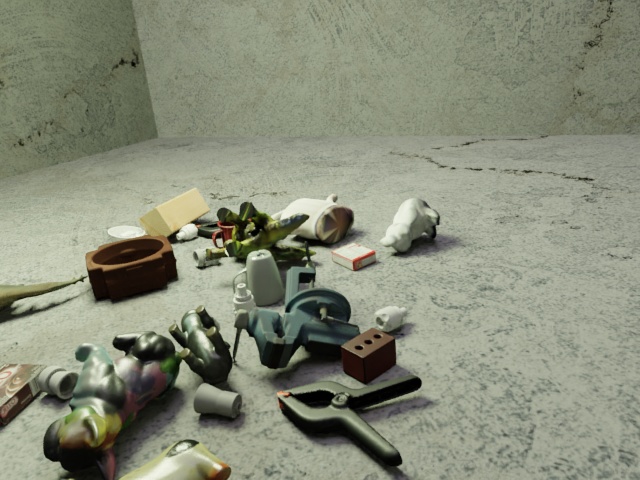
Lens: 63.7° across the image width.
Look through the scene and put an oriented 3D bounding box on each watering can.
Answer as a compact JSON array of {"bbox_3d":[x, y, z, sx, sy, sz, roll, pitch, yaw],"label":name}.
[{"bbox_3d":[0.005,-0.075,1.488,0.225,0.102,0.352,13,27,39],"label":"watering can"}]

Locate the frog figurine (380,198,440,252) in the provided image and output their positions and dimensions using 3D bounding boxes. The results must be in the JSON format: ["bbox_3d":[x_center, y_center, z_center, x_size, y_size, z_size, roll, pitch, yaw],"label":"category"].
[{"bbox_3d":[0.216,-0.034,1.318,0.160,0.124,0.135,-20,-11,-13],"label":"frog figurine"}]

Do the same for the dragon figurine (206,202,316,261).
[{"bbox_3d":[-0.109,0.000,1.220,0.409,0.123,0.241,-5,-15,41],"label":"dragon figurine"}]
